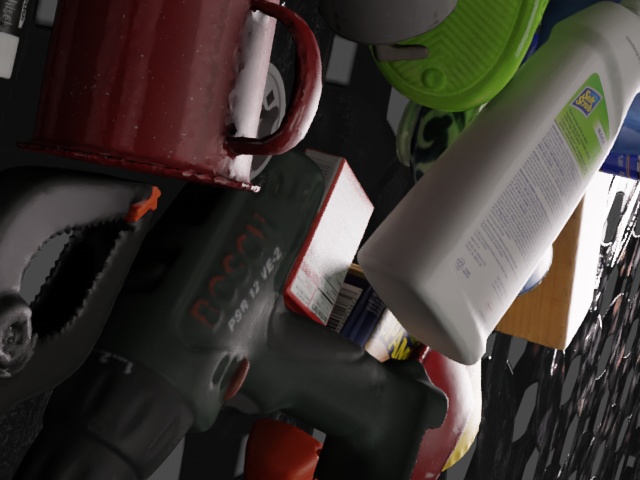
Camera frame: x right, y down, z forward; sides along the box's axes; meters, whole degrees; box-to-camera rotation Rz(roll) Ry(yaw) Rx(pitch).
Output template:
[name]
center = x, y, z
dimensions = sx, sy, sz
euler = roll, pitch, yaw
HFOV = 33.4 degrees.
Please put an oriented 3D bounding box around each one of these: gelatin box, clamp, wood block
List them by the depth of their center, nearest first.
[clamp]
center = -0.130, 0.028, 0.382
dimensions = 0.209, 0.036, 0.164
euler = -55, 148, -39
[gelatin box]
center = -0.004, 0.001, 0.635
dimensions = 0.089, 0.030, 0.073
euler = -66, 156, -14
[wood block]
center = 0.213, -0.010, 1.007
dimensions = 0.090, 0.091, 0.206
euler = -47, 145, -44

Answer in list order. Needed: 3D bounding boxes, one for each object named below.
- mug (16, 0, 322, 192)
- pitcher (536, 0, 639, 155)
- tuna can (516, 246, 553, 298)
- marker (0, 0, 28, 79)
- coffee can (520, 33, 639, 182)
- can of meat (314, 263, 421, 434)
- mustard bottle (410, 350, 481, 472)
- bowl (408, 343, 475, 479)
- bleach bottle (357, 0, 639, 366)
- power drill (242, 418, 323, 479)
[mug]
center = -0.051, -0.064, 0.399
dimensions = 0.093, 0.117, 0.081
euler = 9, 92, -58
[pitcher]
center = 0.226, -0.189, 0.767
dimensions = 0.149, 0.145, 0.243
euler = 24, 82, -55
[tuna can]
center = 0.149, 0.005, 0.890
dimensions = 0.086, 0.086, 0.033
euler = -64, 152, -19
[marker]
center = -0.102, -0.117, 0.369
dimensions = 0.020, 0.020, 0.121
euler = 7, 99, -65
[coffee can]
center = 0.212, -0.112, 0.881
dimensions = 0.102, 0.140, 0.103
euler = -43, 141, -48
[can of meat]
center = 0.018, 0.075, 0.696
dimensions = 0.084, 0.058, 0.102
euler = -60, 152, -22
[mustard bottle]
center = 0.102, 0.098, 0.883
dimensions = 0.096, 0.058, 0.191
euler = -49, 145, -40
[bowl]
center = 0.065, 0.139, 0.765
dimensions = 0.162, 0.055, 0.162
euler = -58, 175, -9
[bleach bottle]
center = 0.132, -0.050, 0.650
dimensions = 0.250, 0.068, 0.102
euler = -49, 135, -13
[power drill]
center = -0.065, 0.184, 0.594
dimensions = 0.187, 0.057, 0.184
euler = -41, 143, -45
